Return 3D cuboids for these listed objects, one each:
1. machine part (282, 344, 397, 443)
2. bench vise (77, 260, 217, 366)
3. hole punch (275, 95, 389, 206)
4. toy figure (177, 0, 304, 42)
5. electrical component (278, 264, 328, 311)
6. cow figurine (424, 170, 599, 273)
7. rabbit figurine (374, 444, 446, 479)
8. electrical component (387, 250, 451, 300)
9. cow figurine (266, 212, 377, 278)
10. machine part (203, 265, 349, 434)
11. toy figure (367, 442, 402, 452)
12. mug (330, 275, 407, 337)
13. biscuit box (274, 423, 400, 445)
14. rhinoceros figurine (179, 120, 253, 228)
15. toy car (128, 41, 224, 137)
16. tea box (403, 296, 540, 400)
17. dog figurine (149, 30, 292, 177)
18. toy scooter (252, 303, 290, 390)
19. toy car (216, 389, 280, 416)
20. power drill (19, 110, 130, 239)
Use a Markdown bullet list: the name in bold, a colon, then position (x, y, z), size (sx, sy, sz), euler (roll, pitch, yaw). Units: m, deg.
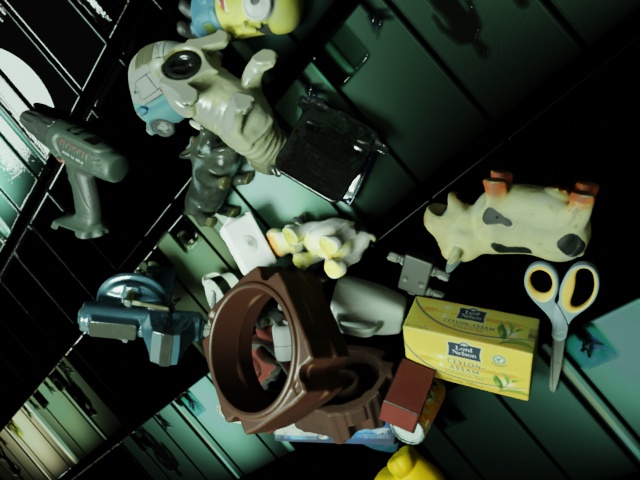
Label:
- **machine part**: position (0.033, 0.229, 0.824), size (0.180, 0.179, 0.056), euler (-2, 115, 30)
- **bench vise**: position (-0.283, 0.106, 0.927), size (0.224, 0.241, 0.128), euler (-3, 118, -5)
- **hole punch**: position (0.017, -0.115, 0.734), size (0.142, 0.092, 0.115), euler (33, 94, 15)
- **toy figure**: position (-0.105, -0.303, 0.707), size (0.180, 0.089, 0.082), euler (3, 109, 36)
- **electrical component**: position (-0.030, 0.076, 0.861), size (0.102, 0.045, 0.078), euler (-33, 96, 35)
- **cow figurine**: position (0.225, -0.017, 0.659), size (0.195, 0.085, 0.127), euler (9, 110, 24)
- **rabbit figurine**: position (0.142, 0.451, 0.865), size (0.162, 0.173, 0.122), euler (44, 122, 9)
- **electrical component**: position (0.138, 0.050, 0.771), size (0.094, 0.021, 0.063), euler (21, 121, 19)
- **cow figurine**: position (-0.003, -0.004, 0.792), size (0.168, 0.098, 0.068), euler (12, 125, 45)
- **machine part**: position (-0.071, 0.152, 0.759), size (0.201, 0.087, 0.201), euler (-43, 57, 31)
- **toy figure**: position (0.064, 0.315, 0.912), size (0.155, 0.058, 0.064), euler (11, 140, 21)
- **mug**: position (0.071, 0.103, 0.787), size (0.107, 0.109, 0.080), euler (9, 112, 10)
- **biscuit box**: position (0.030, 0.291, 0.859), size (0.203, 0.062, 0.059), euler (-6, 73, 20)
- **rhinoceros figurine**: position (-0.167, -0.111, 0.840), size (0.112, 0.073, 0.190), euler (35, 127, 23)
- **toy car**: position (-0.217, -0.228, 0.769), size (0.162, 0.109, 0.102), euler (-21, 145, 31)
- **tea box**: position (0.207, 0.146, 0.738), size (0.170, 0.068, 0.098), euler (8, 131, 27)
- **dog figurine**: position (-0.126, -0.165, 0.727), size (0.172, 0.121, 0.190), euler (27, 158, 14)
- **toy scooter**: position (-0.088, 0.206, 0.939), size (0.135, 0.075, 0.184), euler (43, 121, 3)
- **toy car**: position (-0.100, 0.307, 0.990), size (0.202, 0.073, 0.056), euler (-1, 112, 29)
- **power drill**: position (-0.456, -0.117, 0.994), size (0.232, 0.086, 0.207), euler (19, 113, 17)
